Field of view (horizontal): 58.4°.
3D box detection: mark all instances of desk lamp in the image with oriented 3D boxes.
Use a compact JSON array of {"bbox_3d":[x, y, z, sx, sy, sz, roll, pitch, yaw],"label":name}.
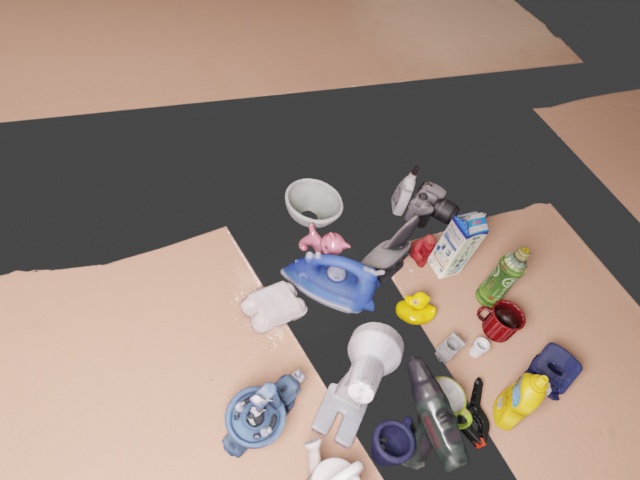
[{"bbox_3d":[0.086,0.306,1.227,0.118,0.213,0.203,26,49,4],"label":"desk lamp"}]

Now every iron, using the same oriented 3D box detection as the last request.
[{"bbox_3d":[0.034,0.084,1.442,0.258,0.141,0.118,18,48,-2],"label":"iron"}]

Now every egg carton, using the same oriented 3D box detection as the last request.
[{"bbox_3d":[-0.112,0.162,1.378,0.151,0.069,0.107,-21,60,-31],"label":"egg carton"}]

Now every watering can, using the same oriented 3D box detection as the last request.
[{"bbox_3d":[0.022,0.463,1.089,0.172,0.194,0.101,36,50,13],"label":"watering can"}]

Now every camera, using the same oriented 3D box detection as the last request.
[{"bbox_3d":[0.345,-0.101,1.721,0.136,0.101,0.143,31,49,9],"label":"camera"}]

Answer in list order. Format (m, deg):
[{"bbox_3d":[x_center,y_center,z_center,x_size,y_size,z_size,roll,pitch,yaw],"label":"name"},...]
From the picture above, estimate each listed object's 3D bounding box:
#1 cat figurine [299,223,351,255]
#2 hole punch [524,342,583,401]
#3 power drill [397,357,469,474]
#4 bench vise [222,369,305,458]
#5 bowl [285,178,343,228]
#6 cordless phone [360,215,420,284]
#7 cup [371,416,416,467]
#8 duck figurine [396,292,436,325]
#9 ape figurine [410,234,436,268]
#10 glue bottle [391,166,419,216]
[{"bbox_3d":[0.014,0.005,1.516,0.127,0.117,0.067,41,51,17],"label":"cat figurine"},{"bbox_3d":[0.591,0.333,1.449,0.108,0.091,0.101,40,51,16],"label":"hole punch"},{"bbox_3d":[0.216,0.387,1.205,0.076,0.208,0.229,-13,56,-26],"label":"power drill"},{"bbox_3d":[-0.110,0.317,1.150,0.121,0.219,0.208,26,49,4],"label":"bench vise"},{"bbox_3d":[-0.023,-0.090,1.612,0.167,0.074,0.167,9,50,-11],"label":"bowl"},{"bbox_3d":[0.191,0.016,1.519,0.094,0.185,0.148,36,50,13],"label":"cordless phone"},{"bbox_3d":[0.152,0.434,1.222,0.091,0.095,0.118,36,50,13],"label":"cup"},{"bbox_3d":[0.256,0.169,1.480,0.104,0.086,0.077,12,49,-8],"label":"duck figurine"},{"bbox_3d":[0.295,0.021,1.611,0.078,0.092,0.076,-11,56,-25],"label":"ape figurine"},{"bbox_3d":[0.255,-0.153,1.687,0.037,0.173,0.078,10,49,-9],"label":"glue bottle"}]
